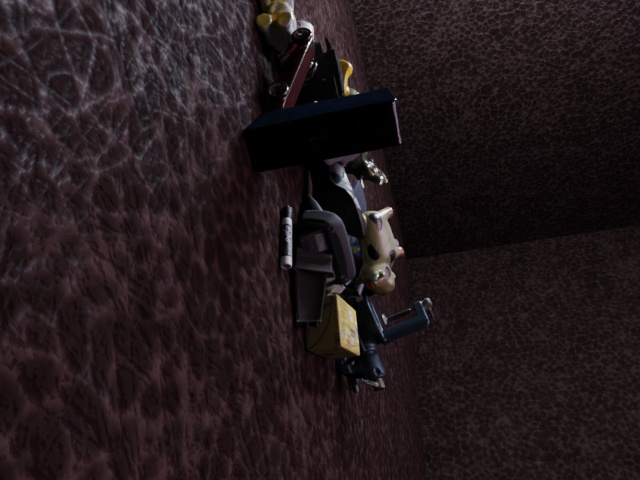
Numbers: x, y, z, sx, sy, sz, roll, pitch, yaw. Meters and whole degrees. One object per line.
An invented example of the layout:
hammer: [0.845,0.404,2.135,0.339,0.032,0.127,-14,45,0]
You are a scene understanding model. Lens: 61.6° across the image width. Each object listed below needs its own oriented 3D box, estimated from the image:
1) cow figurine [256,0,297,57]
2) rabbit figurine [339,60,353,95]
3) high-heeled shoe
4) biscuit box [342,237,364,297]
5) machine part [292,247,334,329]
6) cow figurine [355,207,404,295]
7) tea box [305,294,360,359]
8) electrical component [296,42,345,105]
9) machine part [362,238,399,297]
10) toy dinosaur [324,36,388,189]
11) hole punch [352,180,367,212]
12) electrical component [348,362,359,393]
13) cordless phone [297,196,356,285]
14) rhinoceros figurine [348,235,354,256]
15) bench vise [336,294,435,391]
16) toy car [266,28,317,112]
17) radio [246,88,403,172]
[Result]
cow figurine: [-0.076,-0.437,1.021,0.098,0.068,0.167,65,22,-66]
rabbit figurine: [0.014,-0.328,1.254,0.173,0.122,0.162,-163,-115,-83]
high-heeled shoe: [0.039,-0.114,1.153,0.248,0.086,0.145,58,27,3]
biscuit box: [0.092,0.033,1.295,0.059,0.063,0.202,62,42,-52]
machine part: [-0.014,0.084,0.926,0.039,0.084,0.139,144,-44,-62]
cow figurine: [0.127,0.030,1.219,0.127,0.086,0.194,-13,89,-44]
tea box: [0.024,0.169,1.023,0.169,0.068,0.098,49,33,-64]
electrical component: [-0.010,-0.343,1.135,0.058,0.115,0.134,4,72,-81]
machine part: [0.133,0.063,1.396,0.179,0.056,0.179,-58,-166,23]
toy dinosaur: [0.052,-0.312,1.401,0.192,0.131,0.404,-82,152,-64]
hole punch: [0.065,-0.079,1.351,0.142,0.092,0.116,73,18,-46]
electrical component: [0.079,0.310,1.272,0.063,0.021,0.094,-37,117,-76]
cordless phone: [-0.001,-0.003,1.046,0.184,0.089,0.146,-117,-170,-64]
rhinoceros figurine: [0.044,0.017,1.213,0.190,0.073,0.112,-87,161,-44]
bench vise: [0.141,0.203,1.174,0.128,0.241,0.224,59,9,-50]
toy car: [-0.052,-0.293,0.969,0.089,0.053,0.202,70,33,-60]
radio: [0.010,-0.176,0.848,0.131,0.230,0.073,-79,159,-66]
